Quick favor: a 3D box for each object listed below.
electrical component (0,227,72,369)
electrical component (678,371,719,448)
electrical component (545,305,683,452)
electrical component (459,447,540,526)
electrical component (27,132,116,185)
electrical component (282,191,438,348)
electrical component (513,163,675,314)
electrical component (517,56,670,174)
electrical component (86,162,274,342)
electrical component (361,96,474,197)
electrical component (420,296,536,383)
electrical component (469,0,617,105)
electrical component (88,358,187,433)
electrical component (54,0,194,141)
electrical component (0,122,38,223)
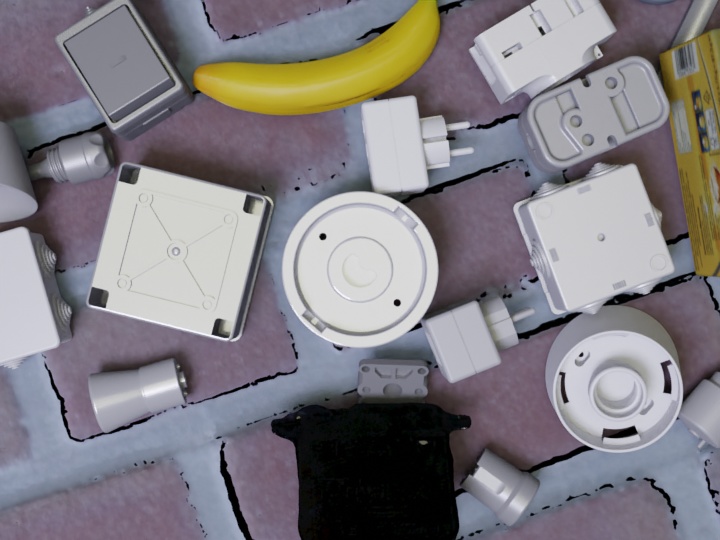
[{"bbox_3d":[-0.263,0.023,0.773,0.100,0.048,0.099,-16,90,0],"label":"electrical component"},{"bbox_3d":[0.265,0.093,0.780,0.040,0.040,0.078,42,89,0],"label":"electrical component"},{"bbox_3d":[0.185,0.080,0.780,0.099,0.064,0.099,1,101,7],"label":"electrical component"},{"bbox_3d":[0.101,0.156,0.779,0.046,0.040,0.040,35,89,6],"label":"electrical component"},{"bbox_3d":[-0.211,-0.078,0.781,0.061,0.035,0.035,-15,90,2],"label":"electrical component"},{"bbox_3d":[0.000,0.000,0.769,0.108,0.060,0.108,0,89,0],"label":"electrical component"},{"bbox_3d":[0.169,-0.023,0.776,0.100,0.048,0.099,-21,90,-1],"label":"electrical component"},{"bbox_3d":[0.165,-0.109,0.771,0.095,0.059,0.053,-23,90,-1],"label":"electrical component"},{"bbox_3d":[-0.128,-0.013,0.770,0.109,0.056,0.108,14,89,0],"label":"electrical component"},{"bbox_3d":[0.043,-0.090,0.776,0.077,0.047,0.065,-8,90,0],"label":"electrical component"},{"bbox_3d":[0.088,0.042,0.766,0.077,0.066,0.047,-22,90,-1],"label":"electrical component"},{"bbox_3d":[0.133,-0.161,0.776,0.089,0.050,0.055,-31,90,0],"label":"electrical component"},{"bbox_3d":[-0.158,0.088,0.778,0.065,0.044,0.044,-15,90,-5],"label":"electrical component"},{"bbox_3d":[-0.171,-0.150,0.769,0.062,0.061,0.096,-32,90,-1],"label":"electrical component"},{"bbox_3d":[-0.281,-0.066,0.751,0.099,0.099,0.064,-13,83,0],"label":"electrical component"}]
